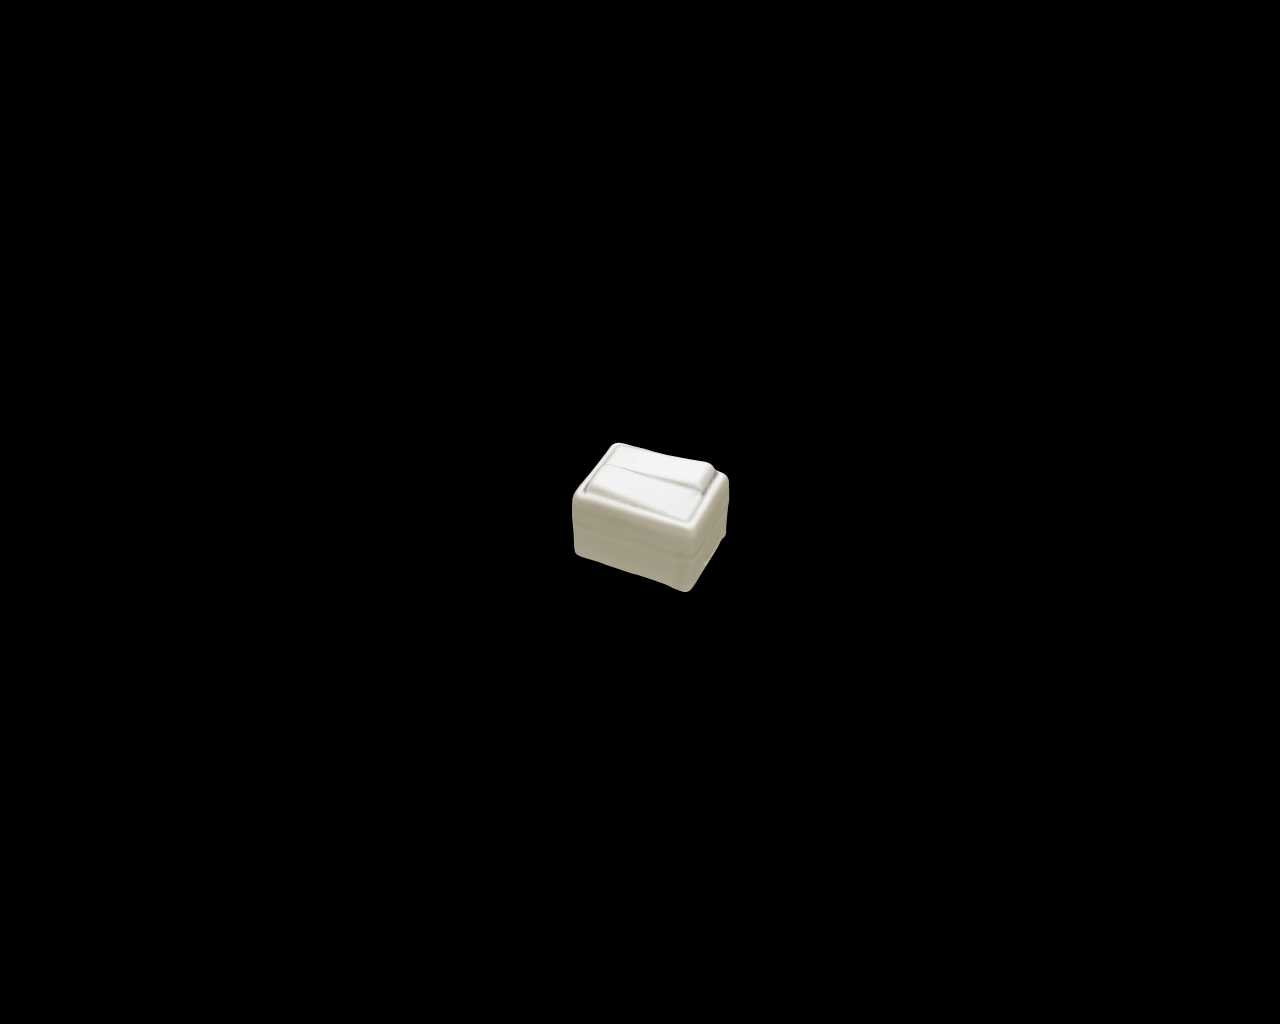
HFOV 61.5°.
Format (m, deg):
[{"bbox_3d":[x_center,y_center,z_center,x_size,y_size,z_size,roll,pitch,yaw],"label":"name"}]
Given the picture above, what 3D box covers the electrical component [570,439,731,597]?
[{"bbox_3d":[0.001,-0.003,0.650,0.096,0.061,0.062,18,44,19],"label":"electrical component"}]
